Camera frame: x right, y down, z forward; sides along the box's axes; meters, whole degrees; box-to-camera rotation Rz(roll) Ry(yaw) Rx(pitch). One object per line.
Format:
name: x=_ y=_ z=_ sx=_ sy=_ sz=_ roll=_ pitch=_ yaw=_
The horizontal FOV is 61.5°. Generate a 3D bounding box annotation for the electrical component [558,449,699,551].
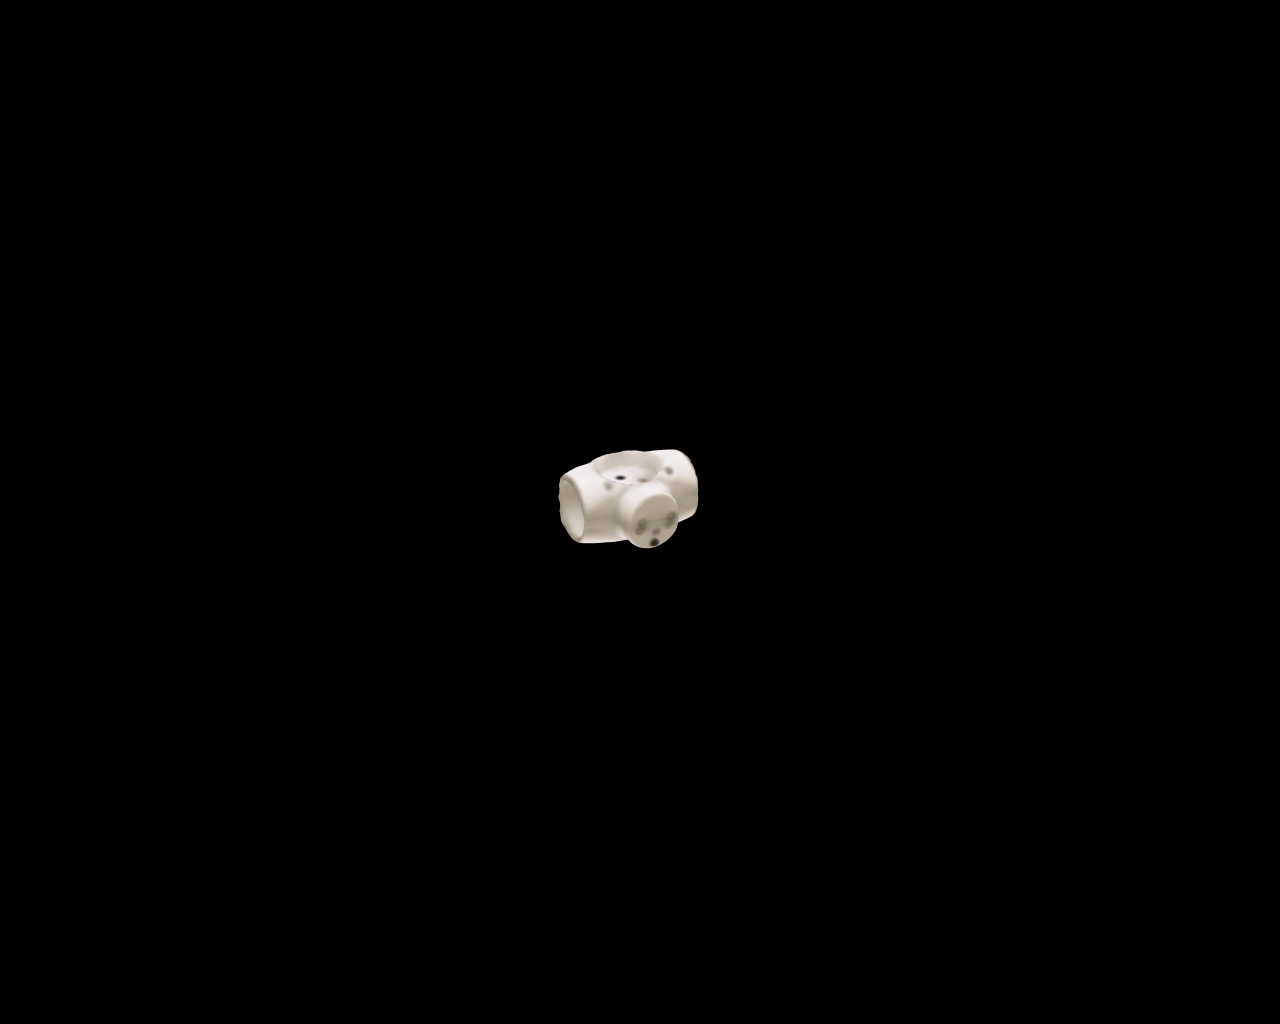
electrical component: x=0.001 y=-0.003 z=0.650 sx=0.077 sy=0.044 sz=0.079 roll=-13 pitch=32 yaw=-22
